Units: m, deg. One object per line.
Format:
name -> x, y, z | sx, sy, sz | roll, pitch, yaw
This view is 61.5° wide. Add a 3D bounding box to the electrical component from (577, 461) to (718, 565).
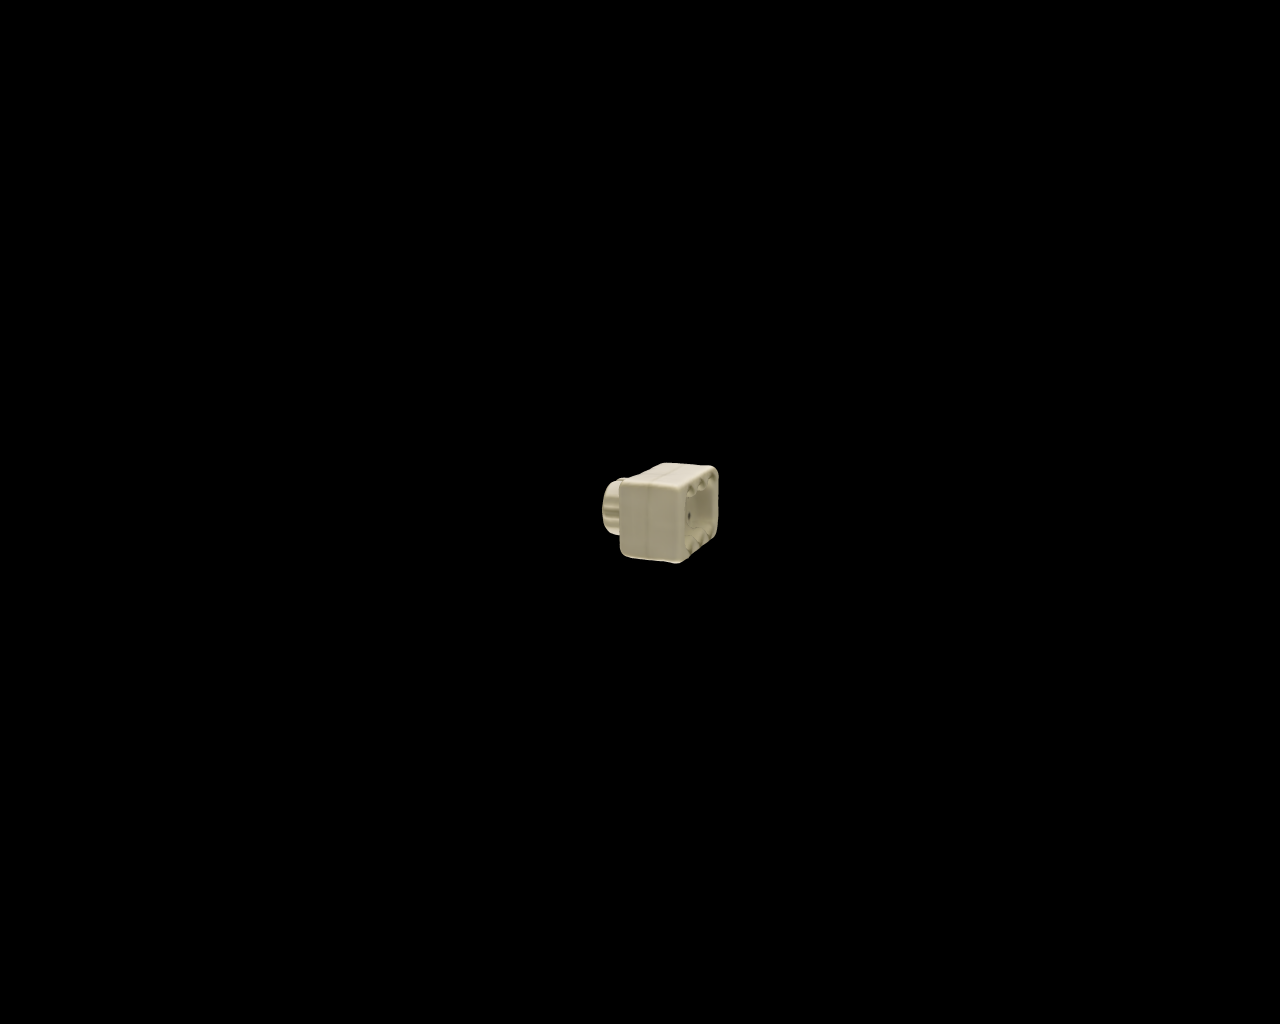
electrical component -> 0.001, -0.003, 0.650 | 0.077, 0.047, 0.066 | 6, 15, 23
